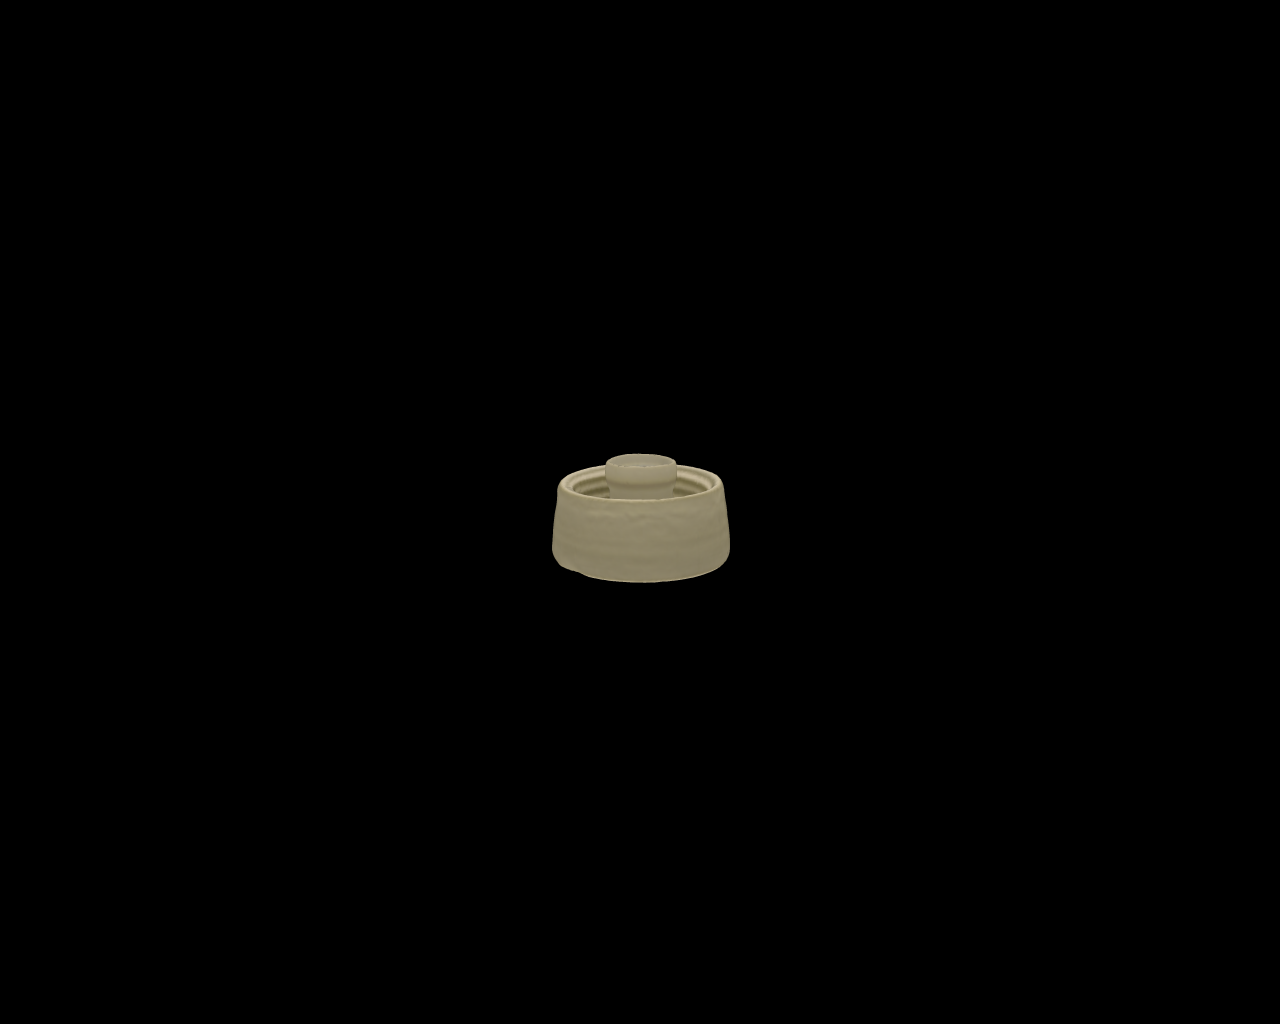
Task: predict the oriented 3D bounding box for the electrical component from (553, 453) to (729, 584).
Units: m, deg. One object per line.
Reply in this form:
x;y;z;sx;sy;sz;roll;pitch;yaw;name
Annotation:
0.001;-0.003;0.650;0.108;0.060;0.108;0;15;0;electrical component
